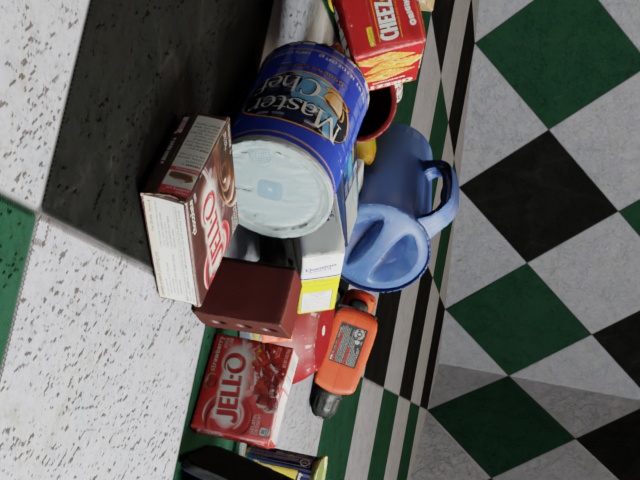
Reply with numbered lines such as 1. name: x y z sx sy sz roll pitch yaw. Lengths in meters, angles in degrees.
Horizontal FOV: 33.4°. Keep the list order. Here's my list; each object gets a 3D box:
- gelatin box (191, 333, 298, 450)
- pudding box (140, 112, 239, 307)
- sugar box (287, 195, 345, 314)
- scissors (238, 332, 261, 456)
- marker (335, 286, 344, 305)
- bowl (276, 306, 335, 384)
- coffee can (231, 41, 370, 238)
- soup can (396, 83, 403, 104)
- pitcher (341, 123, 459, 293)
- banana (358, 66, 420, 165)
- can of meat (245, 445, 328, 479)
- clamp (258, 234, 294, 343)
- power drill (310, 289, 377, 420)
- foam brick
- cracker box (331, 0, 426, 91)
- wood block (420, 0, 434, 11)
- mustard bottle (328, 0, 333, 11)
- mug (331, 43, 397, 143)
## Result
1. gelatin box: -0.066 0.132 0.934 0.030 0.073 0.089 72 30 -64
2. pudding box: -0.091 -0.022 0.768 0.113 0.039 0.090 87 17 -47
3. sugar box: -0.006 0.001 1.025 0.176 0.048 0.093 104 -23 -70
4. scissors: -0.072 0.133 1.054 0.096 0.016 0.202 43 57 -75
5. marker: 0.013 0.082 1.423 0.121 0.020 0.020 -40 138 -73
6. bowl: -0.021 0.094 1.176 0.162 0.055 0.162 10 90 -78
7. coffee can: -0.023 -0.086 0.894 0.140 0.103 0.103 -70 164 -44
8. soup can: 0.072 -0.223 1.341 0.068 0.068 0.102 -69 164 -45
9. pitcher: 0.096 -0.056 1.391 0.242 0.149 0.145 -75 180 -54
10. banana: 0.069 -0.166 1.390 0.037 0.070 0.197 44 51 -25
11. can of meat: -0.043 0.273 1.133 0.057 0.084 0.102 -2 101 -78
12. clamp: -0.042 0.020 0.975 0.171 0.039 0.120 -101 -178 -57
13. power drill: 0.027 0.153 1.385 0.187 0.057 0.184 98 9 -88
14. foam brick: -0.059 0.048 0.890 0.053 0.078 0.051 67 33 -70
15. cracker box: 0.044 -0.235 0.994 0.213 0.072 0.164 7 70 -88
16. wood block: 0.107 -0.396 1.322 0.090 0.090 0.206 -18 117 -76
17. mustard bottle: 0.054 -0.346 1.167 0.096 0.058 0.191 113 -11 -78
18. mug: 0.037 -0.166 1.201 0.117 0.093 0.081 65 8 -1
